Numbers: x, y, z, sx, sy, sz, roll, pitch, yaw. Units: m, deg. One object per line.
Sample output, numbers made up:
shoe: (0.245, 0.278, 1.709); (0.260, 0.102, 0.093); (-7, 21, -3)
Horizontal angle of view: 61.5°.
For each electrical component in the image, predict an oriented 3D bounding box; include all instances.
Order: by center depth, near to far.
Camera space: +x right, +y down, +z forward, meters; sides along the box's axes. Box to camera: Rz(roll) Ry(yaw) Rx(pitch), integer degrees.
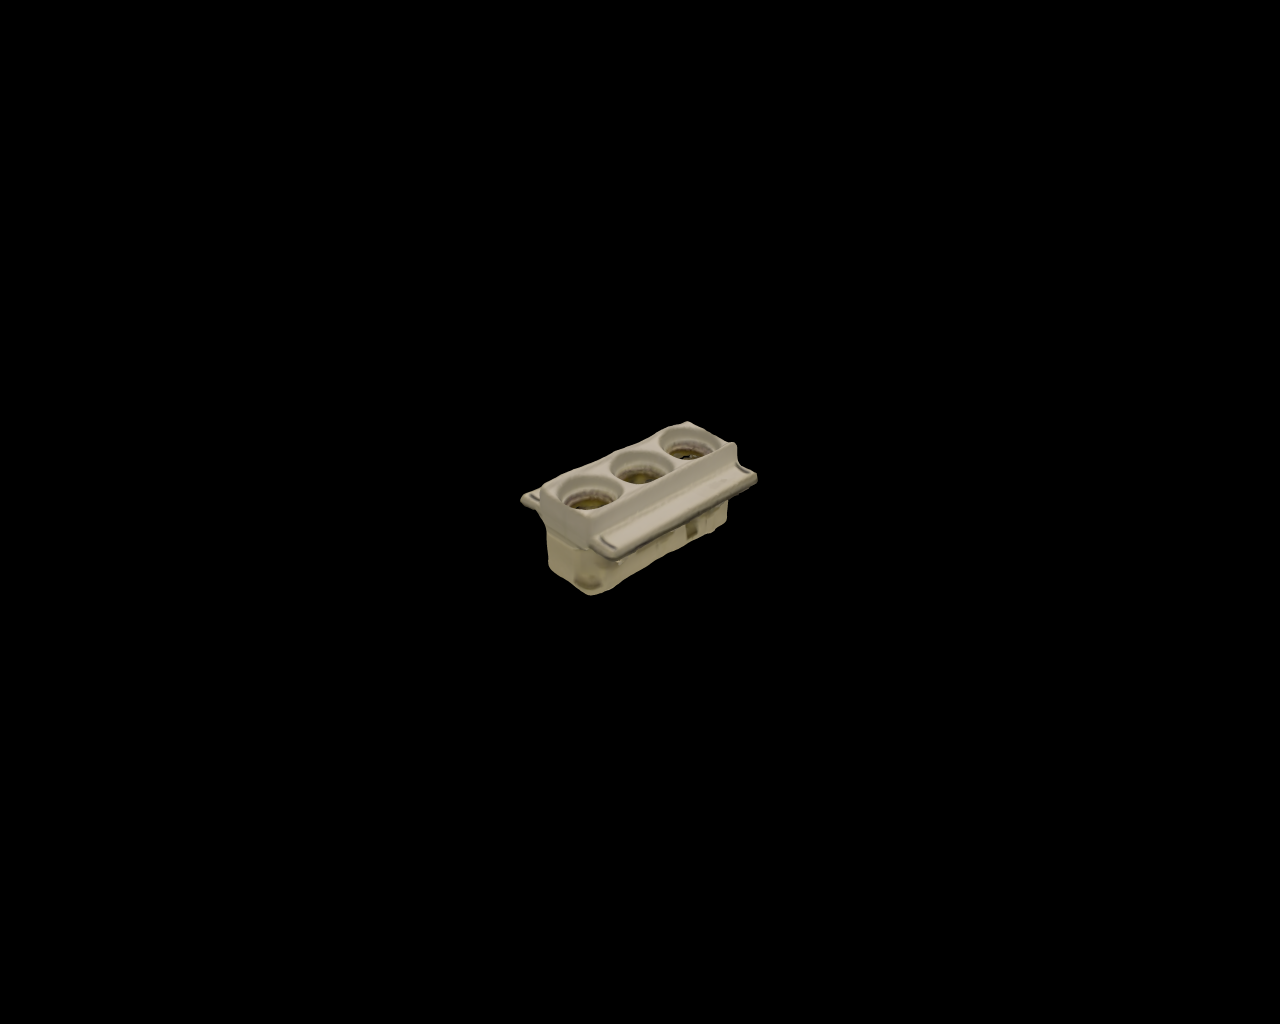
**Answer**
electrical component: (0.001, -0.003, 0.650); (0.121, 0.063, 0.079); (-27, 42, -36)
